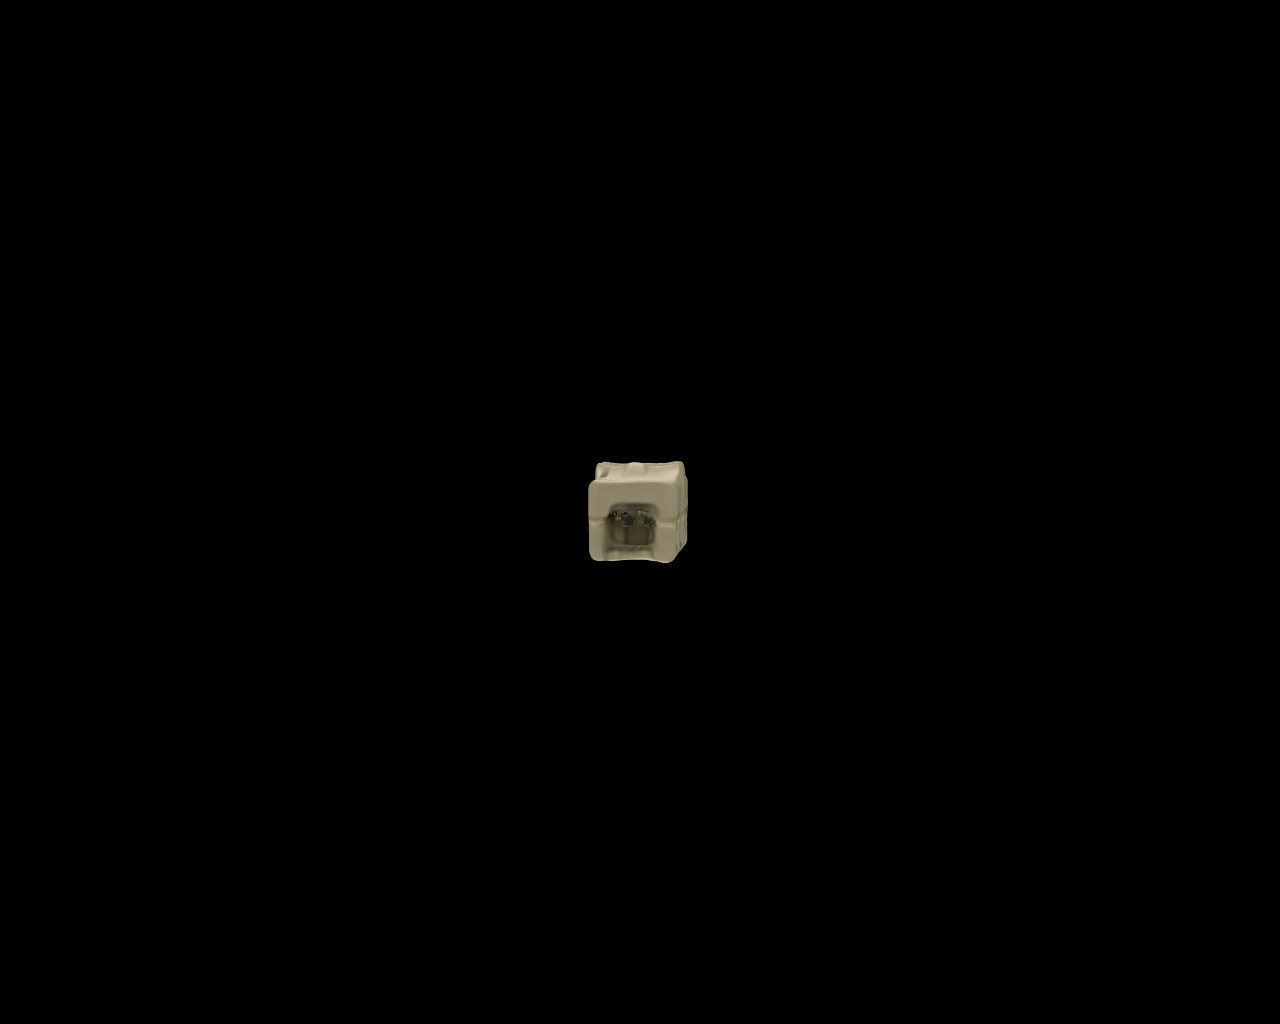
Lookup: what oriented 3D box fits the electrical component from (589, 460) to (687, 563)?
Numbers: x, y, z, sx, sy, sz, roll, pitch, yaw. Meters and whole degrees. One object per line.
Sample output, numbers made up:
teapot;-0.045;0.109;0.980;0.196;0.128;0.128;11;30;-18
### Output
electrical component;0.001;-0.003;0.650;0.050;0.055;0.089;1;5;7
